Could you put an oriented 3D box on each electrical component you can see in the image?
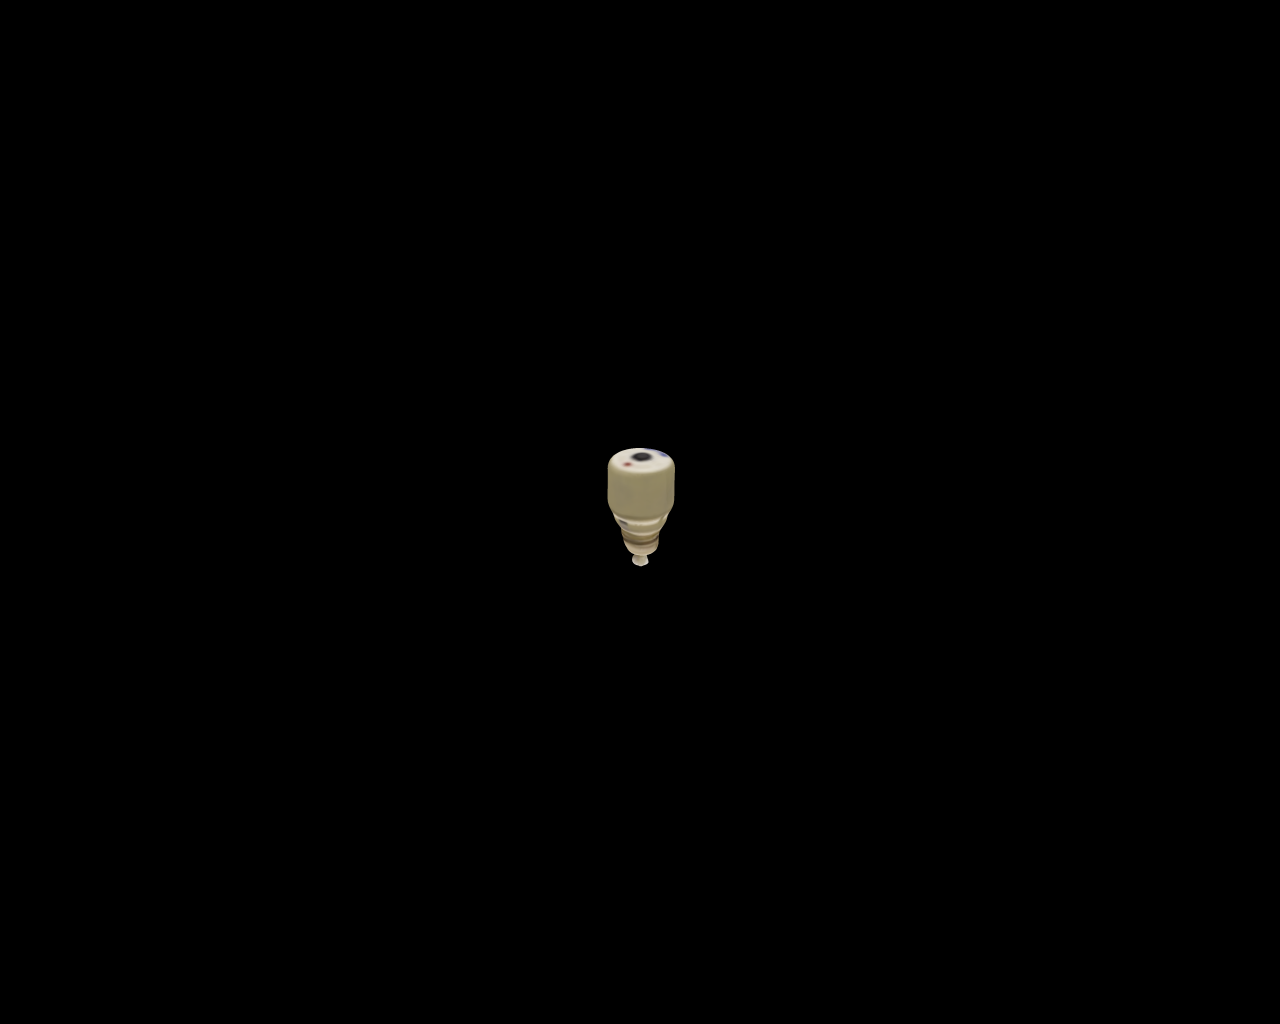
[{"bbox_3d":[0.001,-0.003,0.650,0.040,0.078,0.040,0,27,0],"label":"electrical component"}]
